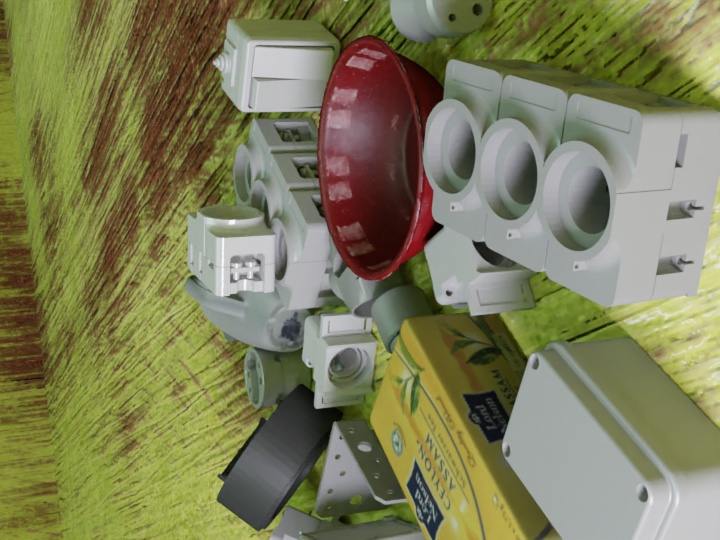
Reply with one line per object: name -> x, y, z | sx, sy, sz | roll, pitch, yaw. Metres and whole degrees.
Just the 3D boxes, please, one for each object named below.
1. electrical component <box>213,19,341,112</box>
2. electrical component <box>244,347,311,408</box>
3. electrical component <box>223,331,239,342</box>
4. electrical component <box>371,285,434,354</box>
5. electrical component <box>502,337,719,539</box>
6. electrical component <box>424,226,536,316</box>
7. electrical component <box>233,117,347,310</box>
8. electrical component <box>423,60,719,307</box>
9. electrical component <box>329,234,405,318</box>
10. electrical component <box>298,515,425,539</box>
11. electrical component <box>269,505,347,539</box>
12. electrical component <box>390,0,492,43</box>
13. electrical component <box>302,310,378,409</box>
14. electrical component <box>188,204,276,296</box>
electrical component -> -0.069, -0.164, 0.869 | 0.061, 0.096, 0.061 | -128, 40, -50
electrical component -> -0.075, 0.096, 0.987 | 0.055, 0.047, 0.055 | 176, 90, -66
electrical component -> -0.125, 0.008, 1.049 | 0.052, 0.074, 0.138 | -131, 43, -53
electrical component -> 0.036, 0.047, 0.737 | 0.040, 0.040, 0.078 | 114, 143, -46
electrical component -> 0.125, 0.093, 0.525 | 0.113, 0.057, 0.078 | -125, 38, -49
electrical component -> 0.071, -0.009, 0.649 | 0.064, 0.042, 0.081 | 134, 128, -61
electrical component -> -0.055, -0.049, 0.898 | 0.150, 0.062, 0.089 | -118, 33, -42
electrical component -> 0.099, -0.049, 0.537 | 0.150, 0.062, 0.089 | 33, 123, 54
electrical component -> 0.000, 0.000, 0.807 | 0.079, 0.043, 0.077 | 127, 133, -57
electrical component -> -0.002, 0.220, 0.782 | 0.062, 0.096, 0.061 | 171, 94, -66
electrical component -> -0.045, 0.234, 0.906 | 0.081, 0.064, 0.042 | -57, -16, -53
electrical component -> 0.050, -0.165, 0.665 | 0.055, 0.045, 0.045 | -163, 71, -64
electrical component -> -0.018, 0.066, 0.861 | 0.064, 0.042, 0.081 | -136, 47, -58
electrical component -> -0.106, -0.020, 0.874 | 0.089, 0.050, 0.055 | -146, 56, -61
